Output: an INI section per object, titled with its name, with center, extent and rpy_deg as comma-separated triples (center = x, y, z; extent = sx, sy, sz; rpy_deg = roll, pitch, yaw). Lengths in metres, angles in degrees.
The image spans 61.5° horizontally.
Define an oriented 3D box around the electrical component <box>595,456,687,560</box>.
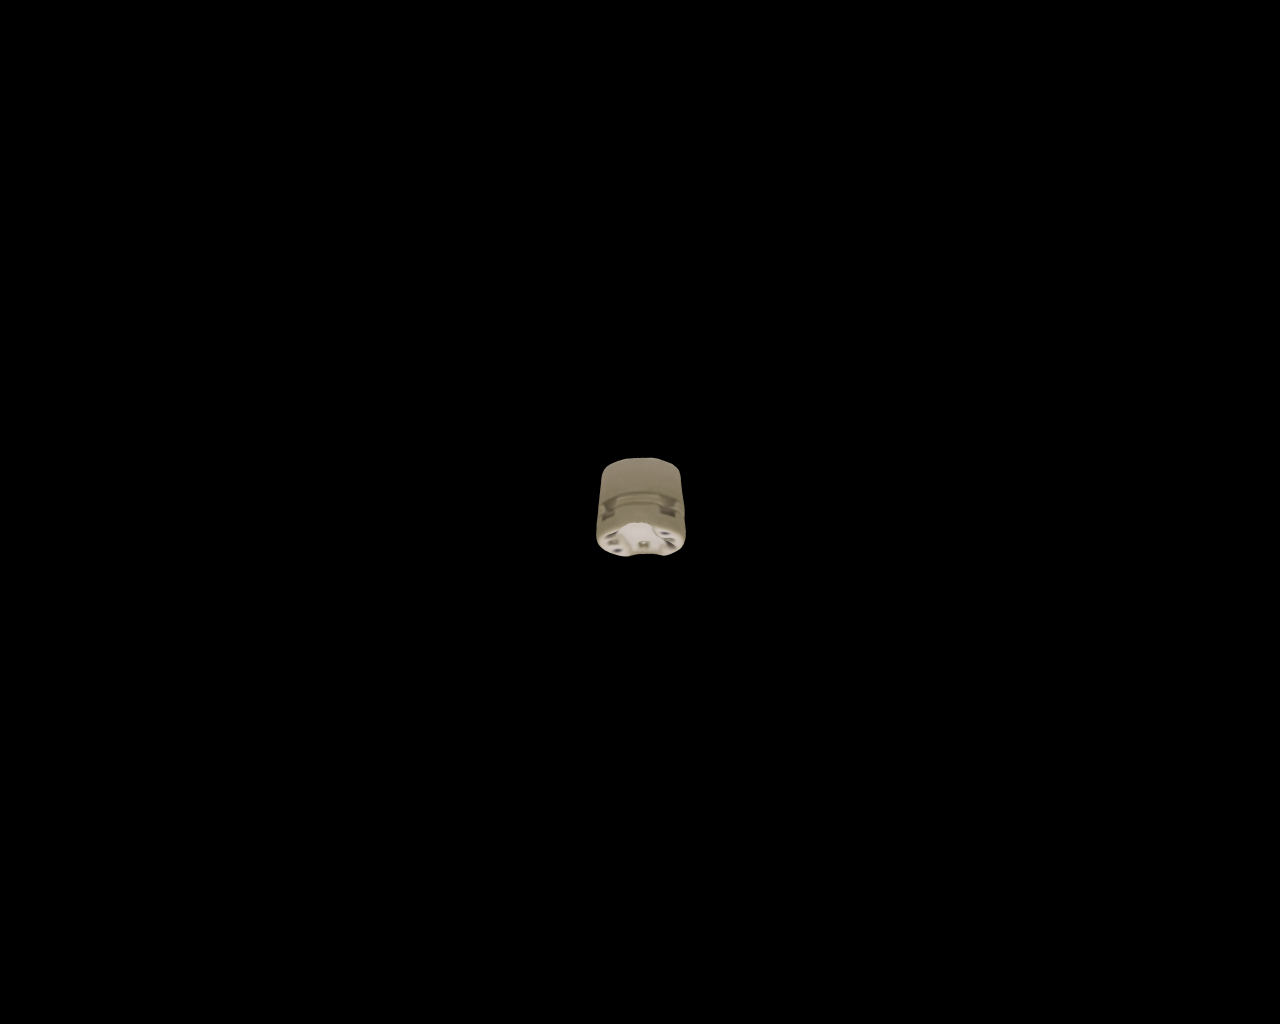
[electrical component]
center = 0.001, -0.003, 0.650
extent = 0.055, 0.047, 0.055
rpy_deg = 0, -24, 0
